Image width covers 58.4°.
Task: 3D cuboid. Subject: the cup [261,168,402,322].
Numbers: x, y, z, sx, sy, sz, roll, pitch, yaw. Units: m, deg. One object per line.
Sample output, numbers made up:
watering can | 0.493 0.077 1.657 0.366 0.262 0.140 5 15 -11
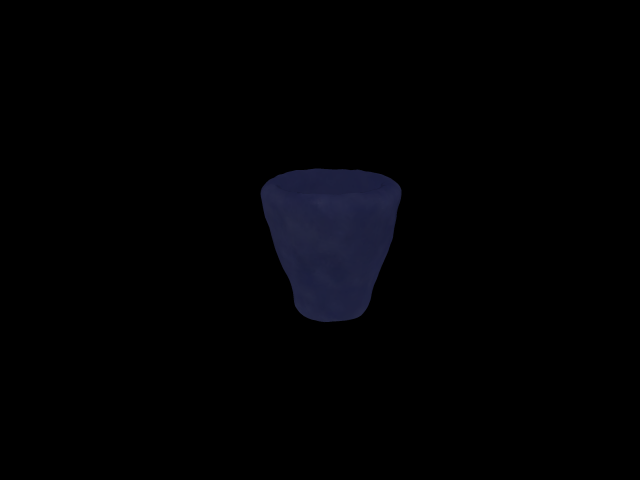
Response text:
cup | 0.004 0.001 0.400 0.092 0.095 0.117 -5 19 -14
